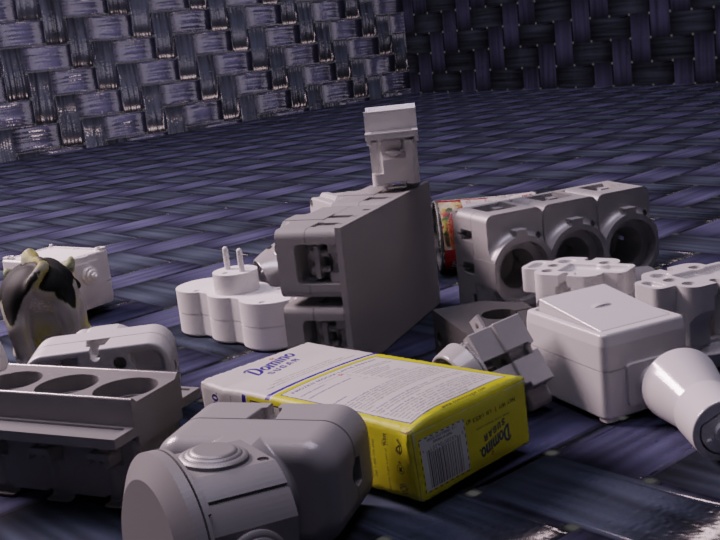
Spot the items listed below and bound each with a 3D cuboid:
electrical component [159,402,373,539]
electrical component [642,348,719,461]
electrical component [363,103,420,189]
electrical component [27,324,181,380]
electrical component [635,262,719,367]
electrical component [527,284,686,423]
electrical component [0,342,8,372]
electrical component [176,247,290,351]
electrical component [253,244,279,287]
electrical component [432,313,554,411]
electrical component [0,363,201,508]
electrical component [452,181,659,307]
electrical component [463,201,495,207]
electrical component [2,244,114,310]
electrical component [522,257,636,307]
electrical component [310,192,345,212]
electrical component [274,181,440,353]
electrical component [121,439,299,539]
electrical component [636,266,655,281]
[{"bbox_3d":[-0.048,0.101,0.531,0.095,0.053,0.059,-2,14,19],"label":"electrical component"},{"bbox_3d":[0.183,0.073,0.575,0.044,0.044,0.065,-7,18,-4],"label":"electrical component"},{"bbox_3d":[0.027,-0.100,0.871,0.042,0.063,0.081,-6,12,4],"label":"electrical component"},{"bbox_3d":[-0.171,0.070,0.723,0.095,0.053,0.059,-7,13,-4],"label":"electrical component"},{"bbox_3d":[0.219,0.030,0.705,0.078,0.057,0.058,-12,14,-24],"label":"electrical component"},{"bbox_3d":[0.152,0.048,0.650,0.062,0.061,0.096,-12,14,-23],"label":"electrical component"},{"bbox_3d":[-0.283,0.070,0.723,0.051,0.080,0.080,-1,13,43],"label":"electrical component"},{"bbox_3d":[-0.100,0.017,0.876,0.052,0.073,0.138,-18,17,-41],"label":"electrical component"},{"bbox_3d":[-0.046,0.002,0.970,0.077,0.044,0.079,-27,41,-15],"label":"electrical component"},{"bbox_3d":[0.077,0.061,0.649,0.055,0.066,0.048,-21,-17,-24],"label":"electrical component"},{"bbox_3d":[-0.161,0.091,0.605,0.121,0.063,0.079,0,14,26],"label":"electrical component"},{"bbox_3d":[0.157,-0.014,0.854,0.150,0.089,0.062,-12,14,-22],"label":"electrical component"},{"bbox_3d":[0.155,-0.022,0.948,0.121,0.078,0.063,-6,35,3],"label":"electrical component"},{"bbox_3d":[-0.278,0.013,1.008,0.096,0.061,0.062,3,16,34],"label":"electrical component"},{"bbox_3d":[0.156,0.025,0.760,0.078,0.057,0.058,3,16,34],"label":"electrical component"},{"bbox_3d":[-0.002,-0.034,1.046,0.057,0.078,0.113,-8,13,-22],"label":"electrical component"},{"bbox_3d":[0.000,0.000,0.834,0.060,0.105,0.186,-1,14,23],"label":"electrical component"},{"bbox_3d":[-0.063,0.110,0.443,0.051,0.080,0.080,-8,12,-33],"label":"electrical component"},{"bbox_3d":[0.201,0.016,0.820,0.046,0.040,0.040,-6,12,-21],"label":"electrical component"}]
